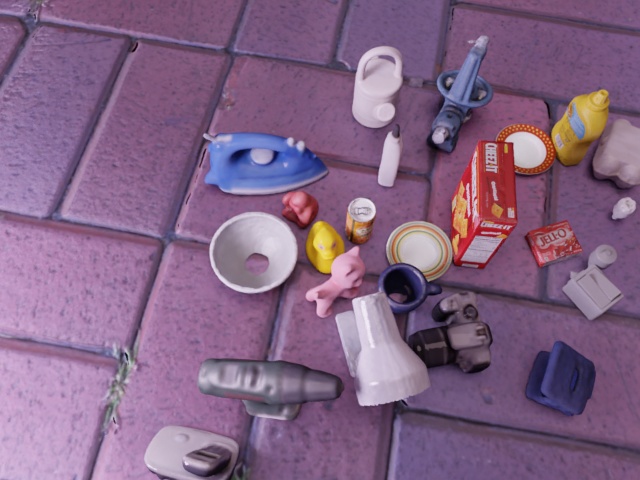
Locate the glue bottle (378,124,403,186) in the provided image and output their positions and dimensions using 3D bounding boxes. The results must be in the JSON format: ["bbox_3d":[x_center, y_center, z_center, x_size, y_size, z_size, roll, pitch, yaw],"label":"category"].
[{"bbox_3d":[0.145,-0.180,1.151,0.037,0.173,0.078,7,66,3],"label":"glue bottle"}]

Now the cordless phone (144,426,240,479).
[{"bbox_3d":[-0.211,0.343,0.909,0.147,0.185,0.094,10,66,4],"label":"cordless phone"}]

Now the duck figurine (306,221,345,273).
[{"bbox_3d":[0.010,0.004,1.115,0.077,0.086,0.104,-10,67,-5],"label":"duck figurine"}]

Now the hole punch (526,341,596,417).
[{"bbox_3d":[0.434,0.244,1.012,0.101,0.091,0.109,23,68,9],"label":"hole punch"}]

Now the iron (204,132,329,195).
[{"bbox_3d":[-0.109,-0.174,1.163,0.258,0.141,0.118,-1,66,-1],"label":"iron"}]

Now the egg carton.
[{"bbox_3d":[0.643,-0.185,1.216,0.107,0.069,0.150,24,68,10],"label":"egg carton"}]

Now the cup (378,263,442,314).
[{"bbox_3d":[0.163,0.100,1.070,0.117,0.095,0.091,3,66,1],"label":"cup"}]

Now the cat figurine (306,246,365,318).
[{"bbox_3d":[0.035,0.074,1.067,0.128,0.118,0.067,-36,71,-15],"label":"cat figurine"}]

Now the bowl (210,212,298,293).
[{"bbox_3d":[-0.124,0.034,1.107,0.167,0.075,0.167,0,66,0],"label":"bowl"}]

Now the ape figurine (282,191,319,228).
[{"bbox_3d":[-0.039,-0.070,1.144,0.076,0.092,0.077,-14,67,-6],"label":"ape figurine"}]

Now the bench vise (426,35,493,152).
[{"bbox_3d":[0.300,-0.295,1.178,0.121,0.220,0.207,9,66,4],"label":"bench vise"}]

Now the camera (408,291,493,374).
[{"bbox_3d":[0.230,0.171,1.036,0.137,0.101,0.143,-9,66,-5],"label":"camera"}]

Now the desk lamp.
[{"bbox_3d":[0.095,0.184,0.967,0.118,0.213,0.203,-14,67,-7],"label":"desk lamp"}]

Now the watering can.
[{"bbox_3d":[0.127,-0.326,1.204,0.101,0.194,0.172,-26,69,-11],"label":"watering can"}]

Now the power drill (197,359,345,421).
[{"bbox_3d":[-0.077,0.244,0.941,0.229,0.208,0.075,5,66,2],"label":"power drill"}]
